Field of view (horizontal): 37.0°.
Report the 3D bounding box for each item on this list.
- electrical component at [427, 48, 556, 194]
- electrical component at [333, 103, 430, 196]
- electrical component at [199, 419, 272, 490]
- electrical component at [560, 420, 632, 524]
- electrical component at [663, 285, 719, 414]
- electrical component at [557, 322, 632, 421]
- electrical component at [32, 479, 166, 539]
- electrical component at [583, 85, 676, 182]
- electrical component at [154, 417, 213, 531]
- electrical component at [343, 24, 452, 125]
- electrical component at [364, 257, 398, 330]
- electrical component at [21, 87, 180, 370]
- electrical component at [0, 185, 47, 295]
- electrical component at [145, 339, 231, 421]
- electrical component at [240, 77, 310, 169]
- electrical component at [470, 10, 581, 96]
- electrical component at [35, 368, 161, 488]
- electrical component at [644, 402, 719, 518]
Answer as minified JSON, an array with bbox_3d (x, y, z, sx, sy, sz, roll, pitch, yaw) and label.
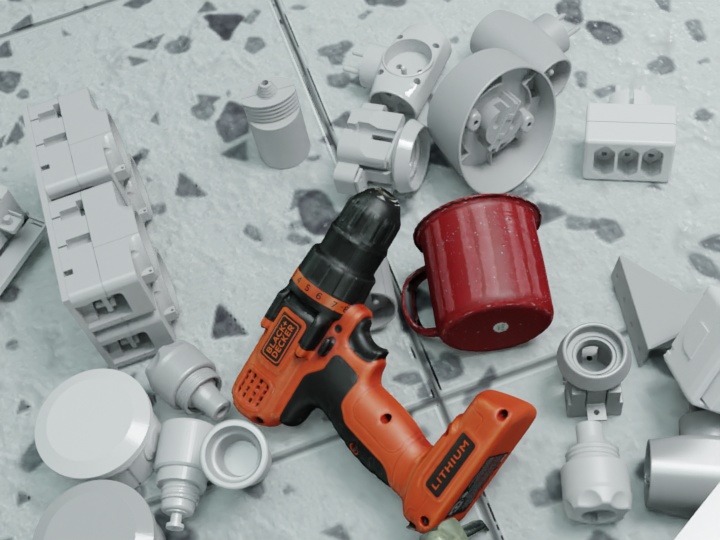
[{"bbox_3d":[0.102,-0.115,0.818,0.099,0.099,0.064,-32,53,-11],"label":"electrical component"},{"bbox_3d":[0.020,-0.091,0.838,0.057,0.058,0.078,12,61,19],"label":"electrical component"},{"bbox_3d":[-0.079,0.124,0.712,0.044,0.065,0.044,-1,76,2],"label":"electrical component"},{"bbox_3d":[0.150,0.128,0.689,0.043,0.043,0.062,-3,57,7],"label":"electrical component"},{"bbox_3d":[0.254,0.062,0.678,0.096,0.061,0.061,19,26,-14],"label":"electrical component"},{"bbox_3d":[0.156,0.066,0.719,0.048,0.055,0.066,-4,58,6],"label":"electrical component"},{"bbox_3d":[-0.167,0.182,0.699,0.080,0.051,0.080,-4,58,6],"label":"electrical component"},{"bbox_3d":[0.207,-0.113,0.828,0.066,0.047,0.076,4,58,11],"label":"electrical component"},{"bbox_3d":[-0.119,0.136,0.726,0.040,0.040,0.078,-1,58,8],"label":"electrical component"},{"bbox_3d":[0.025,-0.165,0.890,0.079,0.044,0.077,18,62,19],"label":"electrical component"},{"bbox_3d":[0.000,0.000,0.790,0.043,0.043,0.081,-12,49,1],"label":"electrical component"},{"bbox_3d":[-0.191,-0.034,0.805,0.060,0.105,0.186,-20,57,-4],"label":"electrical component"},{"bbox_3d":[-0.310,-0.008,0.833,0.079,0.063,0.121,19,63,19],"label":"electrical component"},{"bbox_3d":[-0.118,0.081,0.759,0.062,0.043,0.043,37,70,25],"label":"electrical component"},{"bbox_3d":[-0.068,-0.122,0.856,0.043,0.081,0.043,-4,58,6],"label":"electrical component"},{"bbox_3d":[0.145,-0.185,0.885,0.079,0.043,0.077,-36,60,-14],"label":"electrical component"},{"bbox_3d":[-0.178,0.113,0.743,0.080,0.051,0.080,-4,58,6],"label":"electrical component"},{"bbox_3d":[0.222,0.115,0.684,0.077,0.044,0.079,3,58,10],"label":"electrical component"}]
